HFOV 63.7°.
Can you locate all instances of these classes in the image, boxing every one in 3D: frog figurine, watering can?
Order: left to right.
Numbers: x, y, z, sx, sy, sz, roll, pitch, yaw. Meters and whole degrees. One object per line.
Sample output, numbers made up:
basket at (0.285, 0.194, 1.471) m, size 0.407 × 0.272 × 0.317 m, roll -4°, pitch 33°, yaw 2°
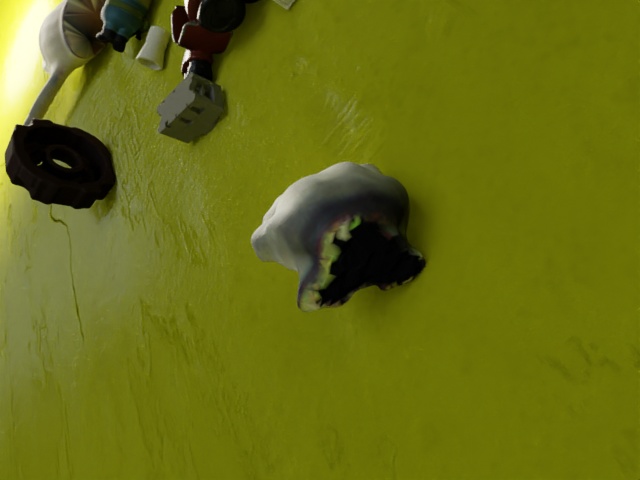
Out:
watering can at (-0.536, -0.398, 1.091) m, size 0.224 × 0.103 × 0.351 m, roll -1°, pitch 75°, yaw 43°
frog figurine at (0.001, -0.023, 0.466) m, size 0.138 × 0.120 × 0.162 m, roll -33°, pitch 40°, yaw -7°
